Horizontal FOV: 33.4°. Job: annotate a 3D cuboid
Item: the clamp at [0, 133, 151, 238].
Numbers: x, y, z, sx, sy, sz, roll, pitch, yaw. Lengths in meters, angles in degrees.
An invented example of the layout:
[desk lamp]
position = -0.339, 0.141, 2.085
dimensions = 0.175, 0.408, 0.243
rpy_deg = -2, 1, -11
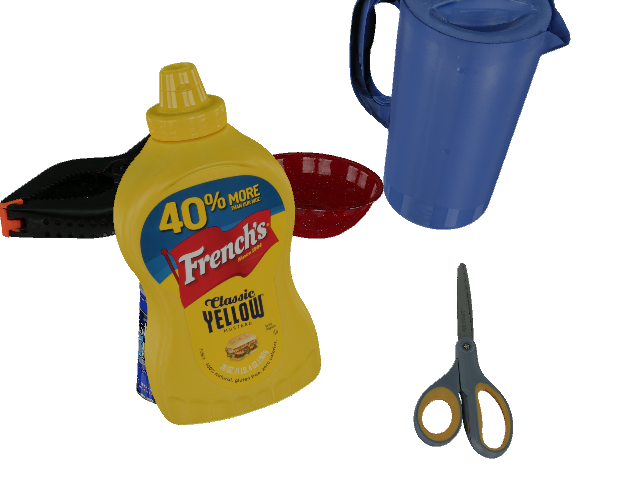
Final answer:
[clamp]
position = -0.141, -0.039, 0.828
dimensions = 0.209, 0.036, 0.165
rpy_deg = -23, 40, -34

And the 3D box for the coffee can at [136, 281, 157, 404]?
[coffee can]
position = -0.172, 0.118, 1.307
dimensions = 0.103, 0.140, 0.103
rpy_deg = 5, 18, -2

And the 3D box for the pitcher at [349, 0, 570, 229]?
[pitcher]
position = 0.114, -0.131, 0.984
dimensions = 0.144, 0.243, 0.149
rpy_deg = -18, 51, -22

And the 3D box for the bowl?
[bowl]
position = -0.011, -0.046, 1.224
dimensions = 0.162, 0.055, 0.162
rpy_deg = 5, 27, -3

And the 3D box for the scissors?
[scissors]
position = 0.117, 0.110, 0.982
dimensions = 0.096, 0.202, 0.016
rpy_deg = -9, -35, -9

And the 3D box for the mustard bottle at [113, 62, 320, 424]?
[mustard bottle]
position = -0.059, 0.000, 0.572
dimensions = 0.096, 0.191, 0.058
rpy_deg = -15, 23, -16
